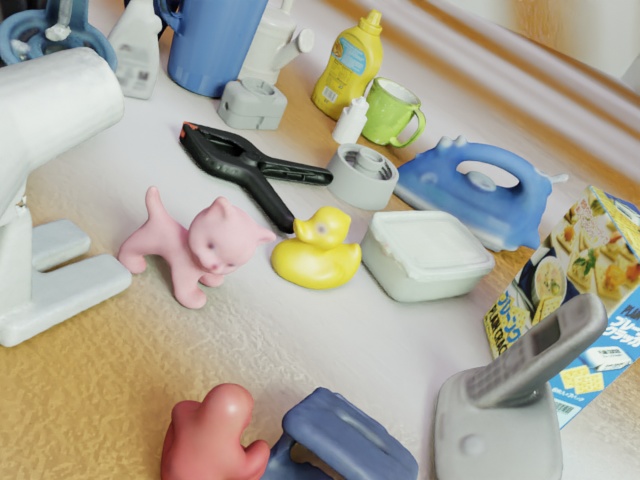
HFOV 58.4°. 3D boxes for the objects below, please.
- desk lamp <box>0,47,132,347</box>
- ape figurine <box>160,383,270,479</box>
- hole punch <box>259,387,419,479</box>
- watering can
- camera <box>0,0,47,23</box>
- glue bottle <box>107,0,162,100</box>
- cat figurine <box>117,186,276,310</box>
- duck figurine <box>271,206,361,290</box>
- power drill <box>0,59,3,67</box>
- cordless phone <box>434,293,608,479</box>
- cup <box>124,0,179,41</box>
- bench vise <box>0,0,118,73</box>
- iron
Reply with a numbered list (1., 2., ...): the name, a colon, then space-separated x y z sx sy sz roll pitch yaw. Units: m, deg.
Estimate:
1. desk lamp: -0.225 -0.031 0.403 0.117 0.213 0.204 37 34 15
2. ape figurine: -0.071 0.135 0.398 0.077 0.092 0.076 39 35 18
3. hole punch: 0.018 0.160 0.428 0.108 0.091 0.101 36 34 12
4. watering can: -0.084 -0.367 0.977 0.173 0.194 0.101 28 33 1
5. camera: -0.414 -0.362 0.822 0.137 0.100 0.143 12 36 -22
6. glue bottle: -0.243 -0.274 0.757 0.078 0.173 0.037 7 38 -28
7. cat figurine: -0.113 -0.004 0.534 0.128 0.117 0.067 29 33 3
8. duck figurine: 0.006 0.002 0.639 0.105 0.086 0.077 7 38 -28
9. power drill: -0.386 -0.293 0.650 0.075 0.208 0.230 37 34 14
10. cordless phone: 0.177 0.136 0.488 0.094 0.185 0.147 25 33 -4
11. cup: -0.291 -0.379 0.937 0.117 0.095 0.092 39 35 18
12. bench vise: -0.296 -0.245 0.638 0.122 0.219 0.207 -3 44 -38
13. iron: 0.239 -0.090 0.878 0.258 0.141 0.118 24 33 -5
